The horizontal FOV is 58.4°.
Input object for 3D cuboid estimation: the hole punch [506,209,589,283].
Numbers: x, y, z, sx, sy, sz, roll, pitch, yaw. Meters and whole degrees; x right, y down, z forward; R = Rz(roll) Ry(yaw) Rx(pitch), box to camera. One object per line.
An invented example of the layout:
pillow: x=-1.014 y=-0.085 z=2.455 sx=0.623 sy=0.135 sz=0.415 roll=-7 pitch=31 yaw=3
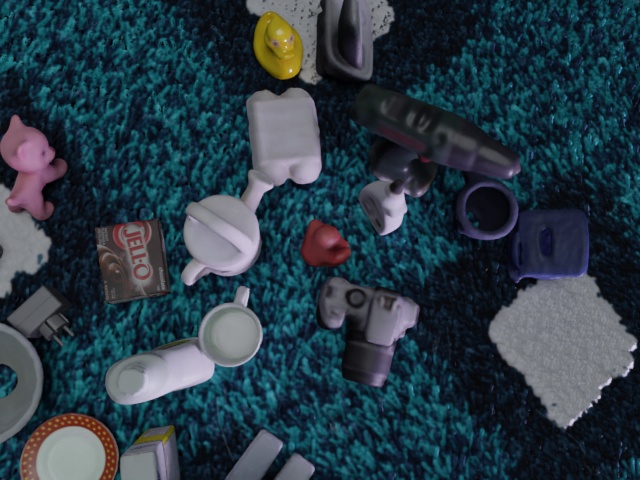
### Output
hole punch: x=0.341 y=0.009 z=0.865 sx=0.101 sy=0.091 sz=0.109 roll=3 pitch=81 yaw=-4

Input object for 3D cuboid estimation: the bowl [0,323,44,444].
bowl: x=-0.449 y=0.192 z=0.773 sx=0.167 sy=0.074 sz=0.167 roll=1 pitch=81 yaw=-5

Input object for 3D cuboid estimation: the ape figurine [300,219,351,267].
ape figurine: x=0.008 y=0.003 z=0.835 sx=0.076 sy=0.092 sz=0.078 roll=-25 pitch=84 yaw=-8

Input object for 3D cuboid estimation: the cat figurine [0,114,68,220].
cat figurine: x=-0.411 y=-0.102 z=0.800 sx=0.067 sy=0.117 sz=0.128 roll=12 pitch=80 yaw=-3

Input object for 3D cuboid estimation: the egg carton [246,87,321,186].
egg carton: x=-0.053 y=-0.156 z=0.865 sx=0.107 sy=0.069 sz=0.150 roll=-7 pitch=82 yaw=-6

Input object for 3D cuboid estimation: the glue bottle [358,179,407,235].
glue bottle: x=0.096 y=-0.057 z=0.811 sx=0.037 sy=0.173 sz=0.078 roll=-28 pitch=84 yaw=-8

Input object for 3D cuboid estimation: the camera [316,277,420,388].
camera: x=0.061 y=0.133 z=0.815 sx=0.143 sy=0.100 sz=0.137 roll=15 pitch=80 yaw=-3

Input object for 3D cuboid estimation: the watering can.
watering can: x=-0.129 y=-0.017 z=0.774 sx=0.101 sy=0.194 sz=0.173 roll=14 pitch=80 yaw=-2

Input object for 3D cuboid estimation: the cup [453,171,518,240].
cup: x=0.231 y=-0.051 z=0.862 sx=0.092 sy=0.095 sz=0.118 roll=-21 pitch=83 yaw=-8

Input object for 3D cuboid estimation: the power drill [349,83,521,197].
power drill: x=0.145 y=-0.129 z=0.809 sx=0.229 sy=0.208 sz=0.076 roll=28 pitch=80 yaw=0

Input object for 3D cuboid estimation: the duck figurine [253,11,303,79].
duck figurine: x=-0.064 y=-0.311 z=0.880 sx=0.077 sy=0.086 sz=0.104 roll=-19 pitch=83 yaw=-7

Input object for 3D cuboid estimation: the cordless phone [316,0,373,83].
cordless phone: x=0.045 y=-0.328 z=0.843 sx=0.094 sy=0.185 sz=0.147 roll=-2 pitch=81 yaw=-5

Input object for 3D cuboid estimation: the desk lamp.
desk lamp: x=-0.099 y=0.359 z=0.708 sx=0.118 sy=0.213 sz=0.203 roll=35 pitch=80 yaw=1
